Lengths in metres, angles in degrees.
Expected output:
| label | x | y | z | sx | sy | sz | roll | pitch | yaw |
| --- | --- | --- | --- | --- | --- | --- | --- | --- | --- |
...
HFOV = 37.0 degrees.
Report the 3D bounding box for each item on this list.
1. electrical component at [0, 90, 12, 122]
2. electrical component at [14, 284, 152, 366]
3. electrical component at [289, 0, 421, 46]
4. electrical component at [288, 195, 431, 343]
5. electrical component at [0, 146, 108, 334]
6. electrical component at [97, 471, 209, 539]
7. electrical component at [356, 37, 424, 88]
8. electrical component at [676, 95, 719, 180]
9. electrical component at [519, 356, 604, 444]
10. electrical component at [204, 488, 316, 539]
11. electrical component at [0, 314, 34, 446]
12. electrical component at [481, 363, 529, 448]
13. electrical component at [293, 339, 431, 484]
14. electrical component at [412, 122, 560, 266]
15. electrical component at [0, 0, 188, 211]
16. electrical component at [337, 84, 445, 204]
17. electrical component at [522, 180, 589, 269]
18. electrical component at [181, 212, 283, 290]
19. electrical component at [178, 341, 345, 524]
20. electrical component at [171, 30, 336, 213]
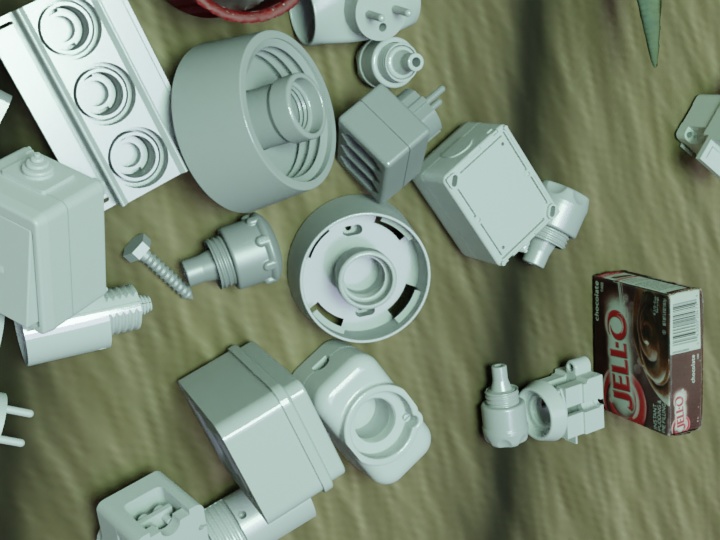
| label | x | y | z | sx | sy | sz | roll | pitch | yaw |
| --- | --- | --- | --- | --- | --- | --- | --- | --- | --- |
| electrical component | -0.244 | -0.072 | 0.604 | 0.056 | 0.050 | 0.089 | 27 | 87 | -27 |
| electrical component | -0.169 | 0.029 | 0.663 | 0.081 | 0.043 | 0.043 | -13 | 105 | -24 |
| electrical component | 0.004 | -0.169 | 0.690 | 0.077 | 0.079 | 0.044 | -16 | 117 | -22 |
| electrical component | 0.000 | 0.000 | 0.742 | 0.099 | 0.064 | 0.099 | -3 | 103 | -12 |
| electrical component | -0.186 | -0.021 | 0.606 | 0.061 | 0.062 | 0.096 | -42 | 149 | -46 |
| electrical component | -0.132 | 0.182 | 0.693 | 0.050 | 0.056 | 0.089 | -26 | 126 | -35 |
| electrical component | 0.023 | -0.138 | 0.714 | 0.035 | 0.061 | 0.035 | -5 | 102 | -25 |
| electrical component | 0.289 | -0.111 | 0.847 | 0.042 | 0.064 | 0.081 | 34 | 84 | -25 |
| electrical component | 0.155 | 0.105 | 0.834 | 0.055 | 0.048 | 0.066 | -13 | 105 | -31 |
| electrical component | -0.076 | 0.170 | 0.734 | 0.081 | 0.043 | 0.043 | -28 | 110 | -18 |
| electrical component | -0.233 | 0.087 | 0.638 | 0.074 | 0.052 | 0.138 | 17 | 92 | -27 |
| electrical component | 0.108 | 0.102 | 0.816 | 0.035 | 0.035 | 0.061 | -13 | 103 | -23 |
| electrical component | 0.003 | 0.100 | 0.750 | 0.054 | 0.059 | 0.095 | -43 | 114 | -13 |
| electrical component | 0.089 | -0.050 | 0.763 | 0.062 | 0.061 | 0.096 | -42 | 114 | -13 |
| electrical component | -0.156 | -0.104 | 0.633 | 0.079 | 0.063 | 0.121 | -32 | 111 | -18 |
| electrical component | 0.028 | -0.094 | 0.715 | 0.077 | 0.065 | 0.047 | -41 | 78 | -14 |
| electrical component | 0.141 | -0.033 | 0.802 | 0.043 | 0.043 | 0.062 | 23 | 91 | -27 |
| electrical component | -0.084 | -0.007 | 0.698 | 0.062 | 0.048 | 0.048 | -20 | 108 | -14 |
| electrical component | -0.064 | 0.100 | 0.688 | 0.057 | 0.113 | 0.078 | -30 | 111 | -15 |
| electrical component | -0.056 | -0.093 | 0.656 | 0.108 | 0.060 | 0.108 | 25 | 60 | -54 |
